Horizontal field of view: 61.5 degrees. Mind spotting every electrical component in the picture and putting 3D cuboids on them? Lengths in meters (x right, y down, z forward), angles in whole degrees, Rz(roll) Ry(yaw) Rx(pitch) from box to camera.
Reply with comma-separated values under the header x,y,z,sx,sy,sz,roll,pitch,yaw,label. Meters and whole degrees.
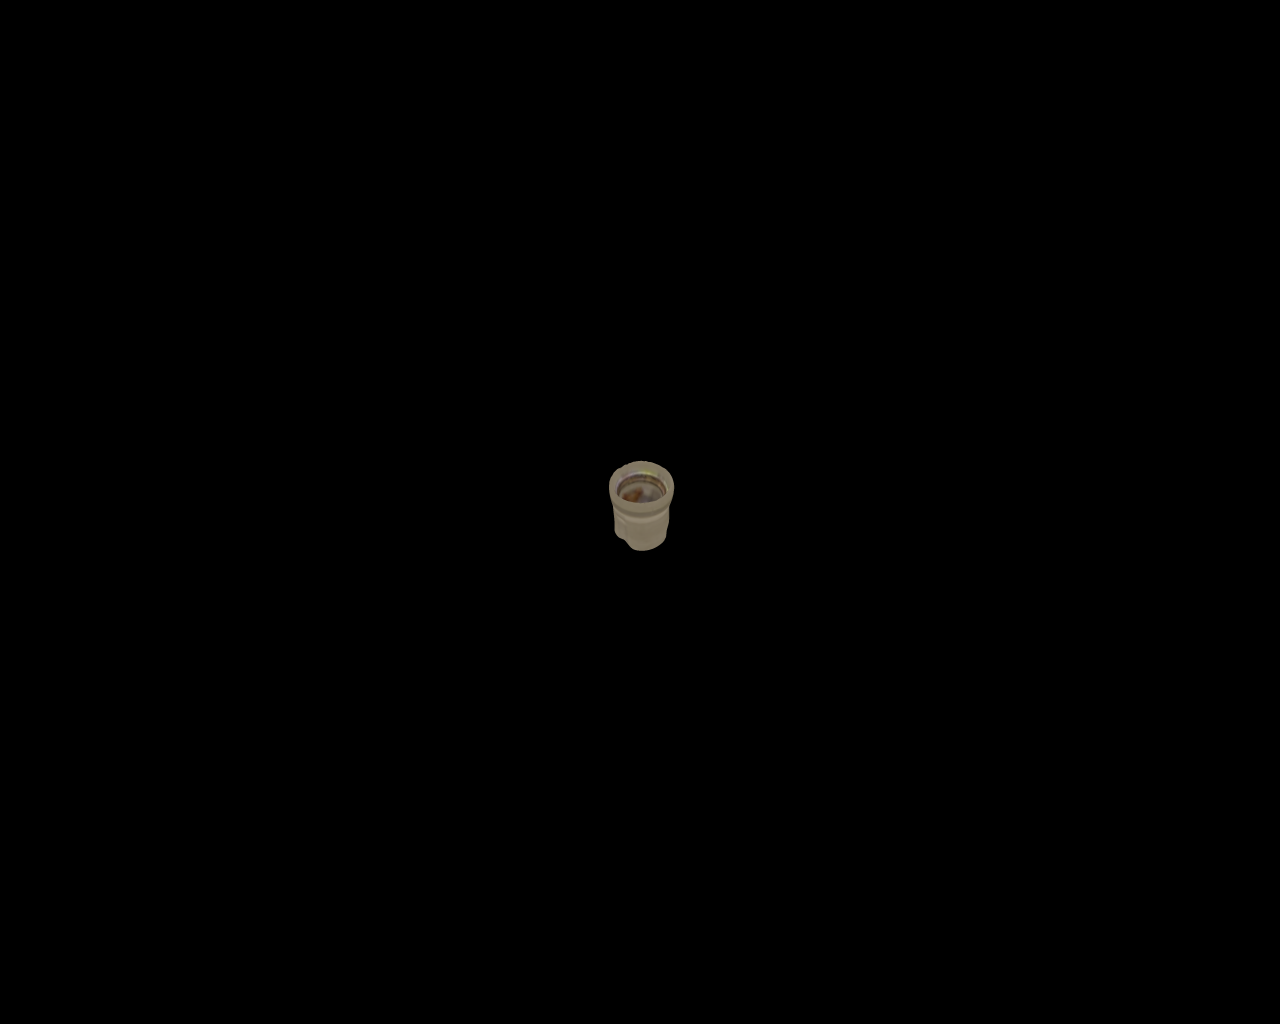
x,y,z,sx,sy,sz,roll,pitch,yaw,label
0.001,-0.003,0.650,0.040,0.040,0.046,0,-45,0,electrical component
